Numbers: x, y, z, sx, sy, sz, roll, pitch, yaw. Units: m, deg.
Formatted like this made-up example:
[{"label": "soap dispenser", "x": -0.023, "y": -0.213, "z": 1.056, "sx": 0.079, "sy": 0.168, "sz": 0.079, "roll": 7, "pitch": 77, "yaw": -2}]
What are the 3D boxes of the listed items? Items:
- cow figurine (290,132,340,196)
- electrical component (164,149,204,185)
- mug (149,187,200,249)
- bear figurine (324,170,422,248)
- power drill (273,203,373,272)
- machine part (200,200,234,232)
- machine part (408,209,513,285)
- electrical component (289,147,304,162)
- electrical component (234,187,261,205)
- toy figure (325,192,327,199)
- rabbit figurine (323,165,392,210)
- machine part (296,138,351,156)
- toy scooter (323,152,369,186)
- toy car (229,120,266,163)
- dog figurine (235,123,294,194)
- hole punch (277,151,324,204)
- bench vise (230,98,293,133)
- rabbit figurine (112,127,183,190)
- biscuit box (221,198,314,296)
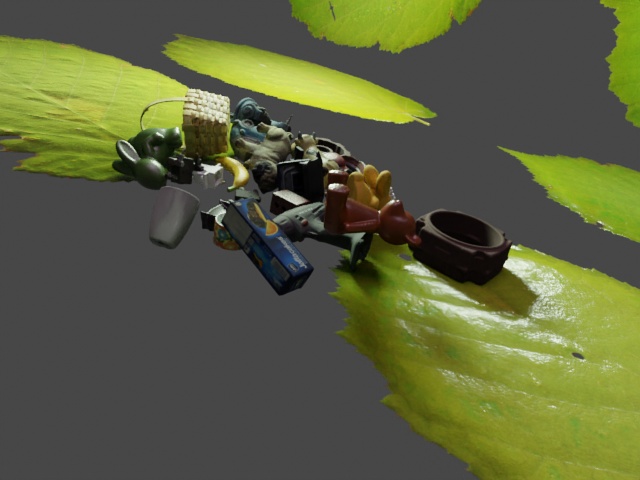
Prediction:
[{"label": "cow figurine", "x": -0.020, "y": -0.215, "z": 1.476, "sx": 0.085, "sy": 0.127, "sz": 0.195, "roll": -6, "pitch": 35, "yaw": -40}, {"label": "electrical component", "x": -0.318, "y": -0.170, "z": 1.260, "sx": 0.045, "sy": 0.078, "sz": 0.102, "roll": 3, "pitch": -5, "yaw": 22}, {"label": "mug", "x": -0.290, "y": -0.035, "z": 1.046, "sx": 0.081, "sy": 0.109, "sz": 0.107, "roll": 19, "pitch": 70, "yaw": -4}, {"label": "bear figurine", "x": 0.106, "y": -0.055, "z": 1.064, "sx": 0.196, "sy": 0.131, "sz": 0.120, "roll": 5, "pitch": 28, "yaw": 2}, {"label": "power drill", "x": -0.002, "y": -0.003, "z": 1.144, "sx": 0.208, "sy": 0.085, "sz": 0.232, "roll": 16, "pitch": 26, "yaw": 20}, {"label": "machine part", "x": -0.206, "y": -0.056, "z": 1.182, "sx": 0.084, "sy": 0.039, "sz": 0.139, "roll": 28, "pitch": 28, "yaw": 16}, {"label": "machine part", "x": 0.327, "y": 0.008, "z": 1.250, "sx": 0.201, "sy": 0.087, "sz": 0.201, "roll": 30, "pitch": 30, "yaw": 30}, {"label": "electrical component", "x": -0.049, "y": -0.186, "z": 1.414, "sx": 0.048, "sy": 0.119, "sz": 0.075, "roll": -7, "pitch": 31, "yaw": -34}, {"label": "electrical component", "x": -0.174, "y": -0.101, "z": 1.300, "sx": 0.063, "sy": 0.021, "sz": 0.094, "roll": 8, "pitch": 27, "yaw": -11}, {"label": "toy figure", "x": 0.085, "y": -0.108, "z": 1.392, "sx": 0.154, "sy": 0.064, "sz": 0.058, "roll": -5, "pitch": 69, "yaw": -22}, {"label": "rabbit figurine", "x": 0.113, "y": -0.102, "z": 1.322, "sx": 0.173, "sy": 0.162, "sz": 0.122, "roll": 14, "pitch": 8, "yaw": -41}, {"label": "machine part", "x": 0.006, "y": -0.264, "z": 1.659, "sx": 0.179, "sy": 0.056, "sz": 0.179, "roll": 11, "pitch": 27, "yaw": -6}, {"label": "toy scooter", "x": 0.079, "y": -0.195, "z": 1.543, "sx": 0.184, "sy": 0.075, "sz": 0.135, "roll": 6, "pitch": 28, "yaw": -25}, {"label": "toy car", "x": -0.191, "y": -0.263, "z": 1.535, "sx": 0.162, "sy": 0.109, "sz": 0.103, "roll": 23, "pitch": 51, "yaw": -6}, {"label": "dog figurine", "x": -0.115, "y": -0.211, "z": 1.410, "sx": 0.172, "sy": 0.121, "sz": 0.191, "roll": -38, "pitch": 46, "yaw": -5}, {"label": "hole punch", "x": -0.045, "y": -0.145, "z": 1.336, "sx": 0.092, "sy": 0.142, "sz": 0.116, "roll": -1, "pitch": 11, "yaw": 25}, {"label": "bench vise", "x": -0.215, "y": -0.362, "z": 1.653, "sx": 0.241, "sy": 0.128, "sz": 0.223, "roll": 18, "pitch": 5, "yaw": 25}, {"label": "rabbit figurine", "x": -0.404, "y": -0.192, "z": 1.271, "sx": 0.159, "sy": 0.121, "sz": 0.170, "roll": 11, "pitch": 41, "yaw": -20}, {"label": "biscuit box", "x": -0.101, "y": 0.010, "z": 1.016, "sx": 0.063, "sy": 0.059, "sz": 0.203, "roll": -18, "pitch": 59, "yaw": -47}]
